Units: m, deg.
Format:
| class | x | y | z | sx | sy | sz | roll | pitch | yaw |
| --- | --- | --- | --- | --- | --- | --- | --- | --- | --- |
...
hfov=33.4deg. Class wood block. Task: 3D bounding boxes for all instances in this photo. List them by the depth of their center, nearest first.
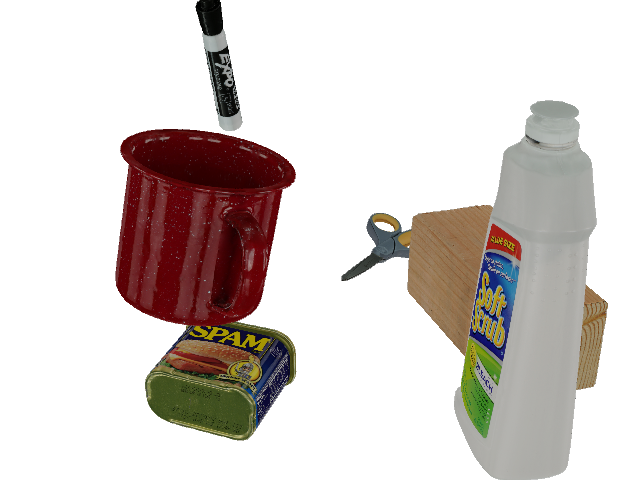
| class | x | y | z | sx | sy | sz | roll | pitch | yaw |
| --- | --- | --- | --- | --- | --- | --- | --- | --- | --- |
| wood block | 0.165 | 0.051 | 0.990 | 0.090 | 0.090 | 0.206 | -8 | 28 | -18 |

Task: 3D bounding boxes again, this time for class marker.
| class | x | y | z | sx | sy | sz | roll | pitch | yaw |
| --- | --- | --- | --- | --- | --- | --- | --- | --- | --- |
| marker | -0.077 | -0.134 | 0.812 | 0.020 | 0.020 | 0.121 | 0 | -42 | 7 |

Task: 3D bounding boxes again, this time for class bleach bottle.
| class | x | y | z | sx | sy | sz | roll | pitch | yaw |
| --- | --- | --- | --- | --- | --- | --- | --- | --- | --- |
| bleach bottle | 0.134 | 0.029 | 0.687 | 0.068 | 0.251 | 0.102 | -4 | 29 | -8 |

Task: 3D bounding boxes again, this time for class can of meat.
| class | x | y | z | sx | sy | sz | roll | pitch | yaw |
| --- | --- | --- | --- | --- | --- | --- | --- | --- | --- |
| can of meat | -0.082 | 0.112 | 0.877 | 0.102 | 0.057 | 0.083 | 10 | 31 | 18 |

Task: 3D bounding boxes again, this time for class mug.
| class | x | y | z | sx | sy | sz | roll | pitch | yaw |
| --- | --- | --- | --- | --- | --- | --- | --- | --- | --- |
| mug | -0.059 | -0.002 | 0.566 | 0.093 | 0.081 | 0.117 | -4 | 26 | -33 |

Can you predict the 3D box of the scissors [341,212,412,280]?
| class | x | y | z | sx | sy | sz | roll | pitch | yaw |
| --- | --- | --- | --- | --- | --- | --- | --- | --- | --- |
| scissors | 0.060 | 0.005 | 1.244 | 0.096 | 0.016 | 0.201 | 37 | 31 | 31 |
